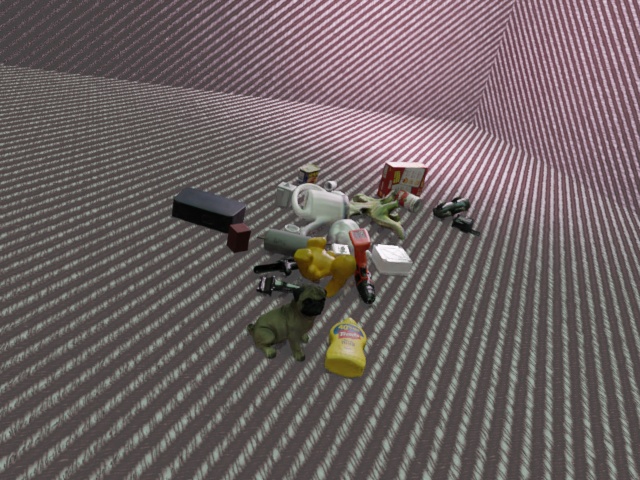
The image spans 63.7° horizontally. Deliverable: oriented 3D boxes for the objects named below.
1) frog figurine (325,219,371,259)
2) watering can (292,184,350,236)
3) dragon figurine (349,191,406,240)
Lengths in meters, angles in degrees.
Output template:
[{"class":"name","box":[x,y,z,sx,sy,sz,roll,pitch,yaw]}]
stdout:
[{"class":"frog figurine","box":[0.105,-0.001,1.745,0.136,0.122,0.161,17,6,-41]},{"class":"watering can","box":[0.006,-0.096,1.908,0.224,0.101,0.356,9,39,-12]},{"class":"dragon figurine","box":[0.201,-0.098,2.031,0.243,0.120,0.418,-3,25,4]}]
